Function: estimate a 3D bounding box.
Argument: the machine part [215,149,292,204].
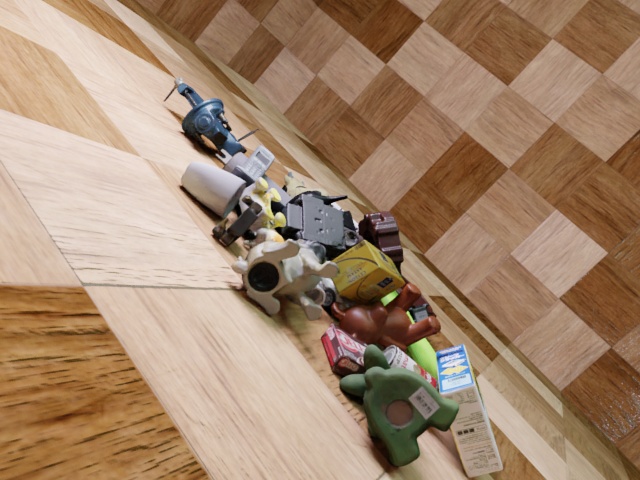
[{"bbox_3d":[-0.149,-0.121,1.254,0.243,0.079,0.079,43,12,-3],"label":"machine part"}]

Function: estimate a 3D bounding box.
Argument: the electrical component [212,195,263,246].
[{"bbox_3d":[-0.143,-0.036,0.948,0.045,0.102,0.078,44,-13,-10],"label":"electrical component"}]

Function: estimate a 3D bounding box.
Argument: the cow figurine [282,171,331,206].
[{"bbox_3d":[-0.050,-0.104,1.376,0.195,0.127,0.085,12,-18,47],"label":"cow figurine"}]

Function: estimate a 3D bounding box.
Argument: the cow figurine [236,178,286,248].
[{"bbox_3d":[-0.120,-0.030,1.036,0.068,0.098,0.167,36,32,-46],"label":"cow figurine"}]

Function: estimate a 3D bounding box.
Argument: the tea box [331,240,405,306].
[{"bbox_3d":[0.092,0.070,1.058,0.169,0.098,0.068,29,30,-60],"label":"tea box"}]

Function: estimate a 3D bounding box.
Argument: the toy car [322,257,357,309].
[{"bbox_3d":[0.008,0.080,1.106,0.073,0.056,0.202,27,20,-53],"label":"toy car"}]

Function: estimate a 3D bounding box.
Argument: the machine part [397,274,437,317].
[{"bbox_3d":[0.201,0.152,1.406,0.202,0.087,0.201,47,13,26],"label":"machine part"}]

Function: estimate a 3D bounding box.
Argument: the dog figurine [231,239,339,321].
[{"bbox_3d":[-0.066,0.040,0.909,0.172,0.121,0.191,29,8,-18],"label":"dog figurine"}]

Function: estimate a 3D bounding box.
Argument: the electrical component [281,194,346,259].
[{"bbox_3d":[-0.015,-0.026,1.092,0.134,0.058,0.115,14,52,-27],"label":"electrical component"}]

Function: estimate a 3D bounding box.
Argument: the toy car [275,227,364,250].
[{"bbox_3d":[-0.002,-0.004,1.199,0.202,0.053,0.089,8,-3,2],"label":"toy car"}]

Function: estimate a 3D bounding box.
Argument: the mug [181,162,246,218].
[{"bbox_3d":[-0.203,-0.106,1.024,0.107,0.080,0.109,32,16,-3],"label":"mug"}]

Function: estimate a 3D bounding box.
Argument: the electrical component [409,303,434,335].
[{"bbox_3d":[0.230,0.213,1.251,0.075,0.048,0.119,-5,77,-33],"label":"electrical component"}]

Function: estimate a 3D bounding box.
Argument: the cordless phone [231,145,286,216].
[{"bbox_3d":[-0.119,-0.126,1.185,0.146,0.089,0.184,40,36,-12],"label":"cordless phone"}]

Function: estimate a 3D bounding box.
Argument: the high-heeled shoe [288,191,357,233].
[{"bbox_3d":[0.008,-0.036,1.278,0.248,0.145,0.086,74,4,-57],"label":"high-heeled shoe"}]

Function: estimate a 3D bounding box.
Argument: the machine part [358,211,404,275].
[{"bbox_3d":[0.137,0.020,1.266,0.056,0.179,0.179,-8,33,-15],"label":"machine part"}]

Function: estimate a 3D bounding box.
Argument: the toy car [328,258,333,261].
[{"bbox_3d":[0.064,0.071,1.220,0.103,0.109,0.162,15,10,-19],"label":"toy car"}]

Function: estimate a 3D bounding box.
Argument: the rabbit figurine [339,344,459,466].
[{"bbox_3d":[0.106,0.244,0.802,0.159,0.121,0.170,38,-7,13],"label":"rabbit figurine"}]

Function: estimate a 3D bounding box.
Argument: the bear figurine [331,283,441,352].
[{"bbox_3d":[0.123,0.150,1.029,0.195,0.132,0.120,22,34,-51],"label":"bear figurine"}]

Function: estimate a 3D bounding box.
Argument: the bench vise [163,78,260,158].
[{"bbox_3d":[-0.286,-0.310,1.366,0.240,0.129,0.223,52,15,9],"label":"bench vise"}]
